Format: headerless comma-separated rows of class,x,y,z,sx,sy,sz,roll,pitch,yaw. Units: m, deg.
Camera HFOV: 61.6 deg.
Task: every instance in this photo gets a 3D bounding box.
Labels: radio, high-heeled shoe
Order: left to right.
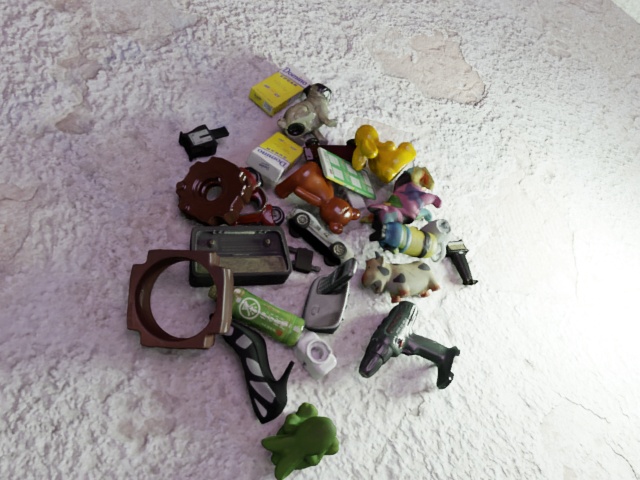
radio,-0.188,0.036,1.249,0.229,0.073,0.131,0,63,-20
high-heeled shoe,-0.165,0.271,1.150,0.249,0.086,0.145,30,87,18

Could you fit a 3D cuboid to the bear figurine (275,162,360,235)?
bear figurine,0.000,-0.103,1.385,0.120,0.132,0.195,-44,101,-31

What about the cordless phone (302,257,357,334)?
cordless phone,0.036,0.127,1.214,0.089,0.184,0.146,24,57,-11

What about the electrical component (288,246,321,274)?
electrical component,-0.041,0.048,1.325,0.094,0.021,0.063,16,58,-10

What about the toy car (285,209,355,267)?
toy car,-0.003,-0.004,1.337,0.202,0.073,0.056,40,61,4

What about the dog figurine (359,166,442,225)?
dog figurine,0.207,-0.103,1.449,0.219,0.108,0.191,-9,67,-21

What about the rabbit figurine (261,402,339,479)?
rabbit figurine,-0.035,0.386,1.054,0.159,0.170,0.121,-19,70,-28

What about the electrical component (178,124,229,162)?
electrical component,-0.297,-0.257,1.387,0.119,0.047,0.075,-28,75,-30

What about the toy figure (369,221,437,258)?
toy figure,0.212,0.002,1.345,0.180,0.082,0.089,17,13,-32

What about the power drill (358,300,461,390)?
power drill,0.216,0.270,1.269,0.207,0.086,0.232,27,54,5

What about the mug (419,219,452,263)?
mug,0.305,-0.001,1.425,0.081,0.107,0.109,2,60,-17

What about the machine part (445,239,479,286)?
machine part,0.385,0.061,1.462,0.084,0.039,0.139,-5,62,-31

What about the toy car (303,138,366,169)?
toy car,0.040,-0.235,1.487,0.202,0.053,0.089,-7,77,-30

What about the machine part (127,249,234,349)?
machine part,-0.285,0.122,1.111,0.201,0.087,0.201,1,84,5

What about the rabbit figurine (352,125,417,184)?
rabbit figurine,0.152,-0.238,1.473,0.162,0.122,0.173,-34,84,-42

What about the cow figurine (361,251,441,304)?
cow figurine,0.194,0.091,1.348,0.195,0.085,0.127,-5,64,-24

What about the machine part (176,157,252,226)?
machine part,-0.252,-0.113,1.274,0.179,0.056,0.179,-4,68,9

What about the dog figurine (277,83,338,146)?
dog figurine,-0.044,-0.371,1.514,0.172,0.121,0.191,11,49,-31

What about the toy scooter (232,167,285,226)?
toy scooter,-0.183,-0.091,1.323,0.135,0.075,0.184,-28,79,-27
